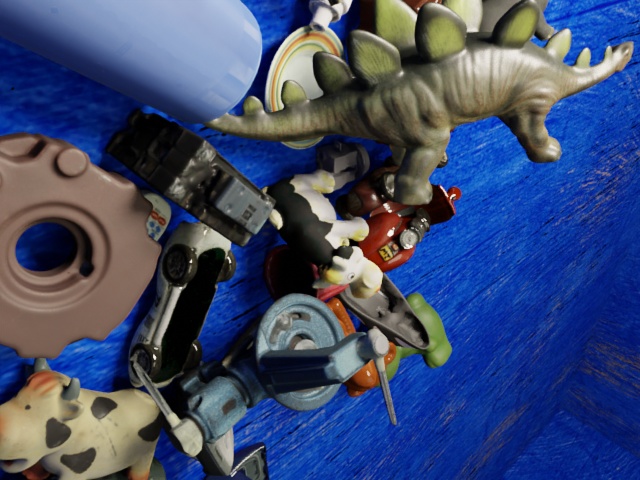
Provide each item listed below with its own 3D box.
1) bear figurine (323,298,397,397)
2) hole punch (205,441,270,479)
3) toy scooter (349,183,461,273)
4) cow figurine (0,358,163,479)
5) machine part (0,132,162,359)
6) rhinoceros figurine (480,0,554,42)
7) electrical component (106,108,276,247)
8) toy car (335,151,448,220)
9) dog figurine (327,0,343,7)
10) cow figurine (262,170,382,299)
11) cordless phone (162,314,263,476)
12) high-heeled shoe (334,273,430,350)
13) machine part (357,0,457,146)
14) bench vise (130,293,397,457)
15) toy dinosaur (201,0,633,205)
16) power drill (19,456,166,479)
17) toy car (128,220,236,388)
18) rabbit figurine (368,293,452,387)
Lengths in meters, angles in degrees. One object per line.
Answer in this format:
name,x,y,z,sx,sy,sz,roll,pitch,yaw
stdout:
bear figurine,0.029,0.168,0.757,0.195,0.132,0.120,41,97,-22
hole punch,-0.122,0.385,0.830,0.116,0.092,0.142,-8,129,-11
toy scooter,0.122,-0.024,0.734,0.075,0.135,0.184,58,38,-14
cow figurine,-0.236,0.184,0.533,0.194,0.086,0.127,25,86,-60
machine part,-0.217,0.008,0.427,0.179,0.056,0.179,-15,115,-35
rhinoceros figurine,0.214,-0.269,0.606,0.190,0.073,0.112,-50,132,-14
electrical component,-0.106,-0.051,0.479,0.058,0.134,0.114,-56,146,-2
toy car,0.098,-0.084,0.715,0.202,0.089,0.053,-36,96,-45
dog figurine,-0.036,-0.297,0.429,0.190,0.121,0.172,6,77,-33
cow figurine,0.000,-0.002,0.614,0.098,0.167,0.068,-10,147,-40
cordless phone,-0.115,0.193,0.697,0.184,0.089,0.146,-49,144,-34
high-heeled shoe,0.083,0.079,0.781,0.086,0.145,0.248,-49,144,-14
machine part,0.130,-0.222,0.658,0.201,0.087,0.200,-43,141,-26
bench vise,-0.037,0.127,0.535,0.223,0.241,0.128,-20,90,-42
toy dinosaur,0.099,-0.144,0.536,0.472,0.105,0.198,-17,129,-3
power drill,-0.293,0.337,0.596,0.232,0.086,0.207,1,107,-52
toy car,-0.151,0.073,0.582,0.073,0.056,0.201,2,116,-56
rabbit figurine,0.139,0.182,0.940,0.170,0.121,0.158,-36,132,-31
